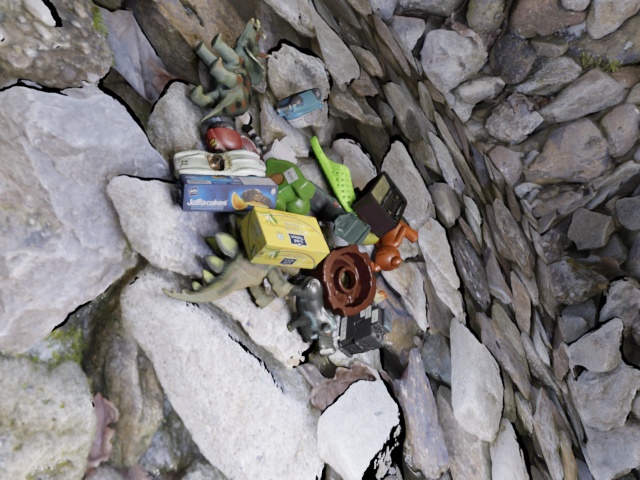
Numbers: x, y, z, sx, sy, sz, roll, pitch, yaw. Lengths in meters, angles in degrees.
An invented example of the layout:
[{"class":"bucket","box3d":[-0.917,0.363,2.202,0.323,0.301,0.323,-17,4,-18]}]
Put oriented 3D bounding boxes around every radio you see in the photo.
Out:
[{"class":"radio","box3d":[0.180,-0.106,1.569,0.131,0.073,0.229,51,29,-8]}]

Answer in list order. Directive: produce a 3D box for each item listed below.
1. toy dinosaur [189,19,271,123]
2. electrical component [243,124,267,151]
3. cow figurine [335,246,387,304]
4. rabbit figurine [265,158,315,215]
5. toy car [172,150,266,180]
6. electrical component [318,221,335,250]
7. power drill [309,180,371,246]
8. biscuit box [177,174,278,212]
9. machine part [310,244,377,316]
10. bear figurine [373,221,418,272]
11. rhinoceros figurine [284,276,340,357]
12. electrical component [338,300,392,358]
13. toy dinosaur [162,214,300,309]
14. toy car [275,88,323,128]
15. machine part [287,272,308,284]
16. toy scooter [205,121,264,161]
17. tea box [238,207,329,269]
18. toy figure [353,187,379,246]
[{"class":"toy dinosaur","box3d":[-0.221,-0.389,1.353,0.192,0.131,0.405,30,49,-39]},{"class":"electrical component","box3d":[-0.169,-0.264,1.380,0.094,0.021,0.063,47,-4,46]},{"class":"cow figurine","box3d":[0.083,0.102,1.407,0.127,0.086,0.194,-35,111,-26]},{"class":"rabbit figurine","box3d":[-0.085,-0.116,1.315,0.159,0.121,0.170,52,-2,28]},{"class":"toy car","box3d":[-0.215,-0.158,1.161,0.202,0.056,0.073,-5,55,-24]},{"class":"electrical component","box3d":[-0.003,-0.003,1.415,0.078,0.045,0.102,12,56,-53]},{"class":"power drill","box3d":[0.048,-0.066,1.436,0.231,0.086,0.207,36,12,-41]},{"class":"biscuit box","box3d":[-0.192,-0.096,1.119,0.203,0.062,0.059,-2,26,-27]},{"class":"machine part","box3d":[0.059,0.097,1.301,0.179,0.056,0.179,7,79,-37]},{"class":"bear figurine","box3d":[0.226,0.031,1.647,0.131,0.120,0.196,41,38,-35]},{"class":"rhinoceros figurine","box3d":[-0.012,0.170,1.201,0.073,0.112,0.190,-42,121,-62]},{"class":"electrical component","box3d":[0.113,0.216,1.325,0.058,0.134,0.115,43,37,-31]},{"class":"toy dinosaur","box3d":[-0.146,0.045,1.129,0.198,0.105,0.471,48,29,-3]},{"class":"toy car","box3d":[-0.054,-0.385,1.595,0.162,0.109,0.102,-44,121,-49]},{"class":"machine part","box3d":[-0.019,0.118,1.305,0.138,0.039,0.084,26,51,-45]},{"class":"toy scooter","box3d":[-0.194,-0.192,1.268,0.183,0.075,0.135,25,47,-50]},{"class":"tea box","box3d":[-0.073,-0.002,1.107,0.169,0.068,0.098,8,48,-44]},{"class":"toy figure","box3d":[0.130,-0.068,1.625,0.082,0.089,0.180,4,54,-49]}]
